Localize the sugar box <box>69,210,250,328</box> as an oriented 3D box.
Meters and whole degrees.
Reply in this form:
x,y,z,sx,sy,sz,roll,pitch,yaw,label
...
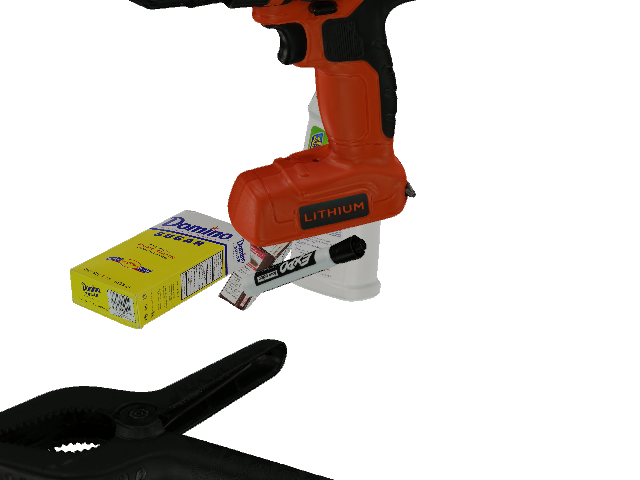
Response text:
x,y,z,sx,sy,sz,roll,pitch,yaw,label
-0.161,0.025,1.098,0.093,0.048,0.175,19,34,30,sugar box

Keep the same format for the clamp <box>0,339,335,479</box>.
x,y,z,sx,sy,sz,roll,pitch,yaw,label
-0.096,0.105,0.590,0.210,0.036,0.164,-1,24,-9,clamp

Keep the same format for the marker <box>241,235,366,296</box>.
x,y,z,sx,sy,sz,roll,pitch,yaw,label
-0.014,0.021,0.855,0.121,0.020,0.020,-20,-12,34,marker

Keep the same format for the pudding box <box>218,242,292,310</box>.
x,y,z,sx,sy,sz,roll,pitch,yaw,label
-0.070,0.025,1.294,0.039,0.090,0.113,33,26,2,pudding box

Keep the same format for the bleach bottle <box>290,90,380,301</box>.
x,y,z,sx,sy,sz,roll,pitch,yaw,label
0.026,-0.069,1.131,0.103,0.251,0.067,16,16,36,bleach bottle

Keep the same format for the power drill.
x,y,z,sx,sy,sz,roll,pitch,yaw,label
-0.015,-0.090,0.574,0.184,0.188,0.057,-12,37,-18,power drill
